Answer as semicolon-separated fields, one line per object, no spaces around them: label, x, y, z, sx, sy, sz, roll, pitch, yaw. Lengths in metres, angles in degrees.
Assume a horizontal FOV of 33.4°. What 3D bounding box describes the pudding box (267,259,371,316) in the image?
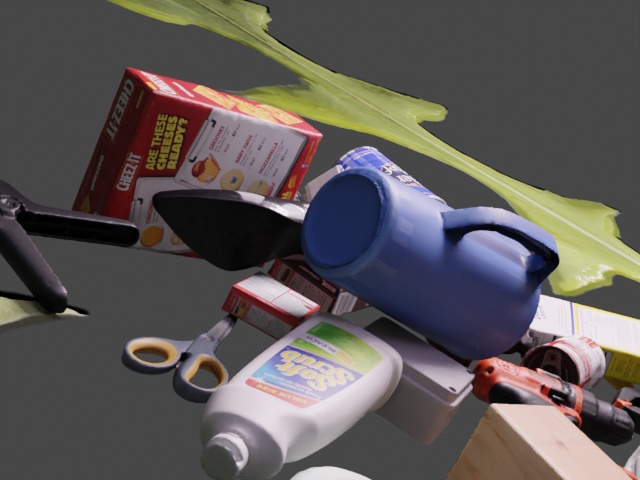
pudding box;0.011;0.040;1.169;0.090;0.039;0.113;34;19;24

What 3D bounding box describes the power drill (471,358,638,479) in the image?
power drill;0.244;0.194;1.044;0.184;0.057;0.187;20;17;-9

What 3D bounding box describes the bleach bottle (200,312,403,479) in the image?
bleach bottle;-0.019;0.132;0.852;0.102;0.068;0.250;31;22;12

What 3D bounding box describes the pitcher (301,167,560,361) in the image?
pitcher;0.105;0.017;1.015;0.242;0.149;0.145;27;1;-44

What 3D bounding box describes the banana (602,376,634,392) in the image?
banana;0.328;0.130;1.360;0.069;0.037;0.198;-21;46;-40

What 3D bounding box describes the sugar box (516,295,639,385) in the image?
sugar box;0.324;0.120;1.295;0.176;0.048;0.093;13;27;6

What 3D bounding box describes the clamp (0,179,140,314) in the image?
clamp;-0.275;-0.012;0.931;0.210;0.036;0.164;23;25;-3

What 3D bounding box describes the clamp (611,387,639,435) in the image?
clamp;0.402;0.210;1.237;0.171;0.039;0.120;3;24;-43

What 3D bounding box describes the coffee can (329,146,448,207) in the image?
coffee can;0.085;-0.045;1.391;0.102;0.103;0.140;7;26;-44

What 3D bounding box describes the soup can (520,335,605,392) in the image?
soup can;0.272;0.144;1.191;0.069;0.068;0.102;36;20;25

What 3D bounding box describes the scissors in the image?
scissors;-0.116;0.087;0.914;0.096;0.016;0.202;18;14;-9

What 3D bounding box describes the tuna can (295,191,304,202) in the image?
tuna can;-0.065;-0.051;1.317;0.086;0.034;0.086;24;19;-9

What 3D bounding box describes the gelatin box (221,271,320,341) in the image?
gelatin box;-0.046;0.066;1.032;0.073;0.030;0.089;29;12;9

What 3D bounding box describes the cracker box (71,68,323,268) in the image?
cracker box;-0.123;-0.068;1.084;0.213;0.164;0.072;10;22;-40

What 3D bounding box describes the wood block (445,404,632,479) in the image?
wood block;0.207;0.229;0.847;0.090;0.090;0.206;9;25;-39
